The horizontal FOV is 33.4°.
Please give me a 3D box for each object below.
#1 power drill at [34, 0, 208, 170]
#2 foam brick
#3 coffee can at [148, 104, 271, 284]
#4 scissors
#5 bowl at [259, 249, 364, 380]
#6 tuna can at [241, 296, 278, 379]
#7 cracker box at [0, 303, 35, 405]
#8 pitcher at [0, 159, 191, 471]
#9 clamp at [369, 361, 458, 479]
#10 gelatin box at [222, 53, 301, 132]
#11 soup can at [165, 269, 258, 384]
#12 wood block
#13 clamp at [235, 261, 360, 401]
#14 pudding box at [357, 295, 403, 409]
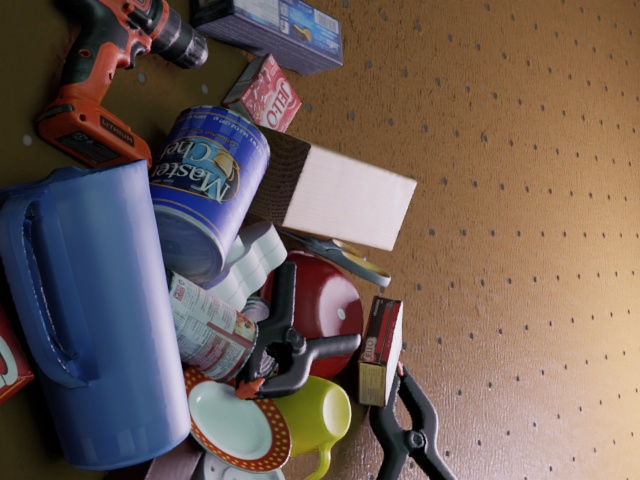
[{"bbox_3d":[-0.182,-0.155,0.991,0.184,0.057,0.187,30,55,-43],"label":"power drill"},{"bbox_3d":[-0.148,0.203,0.948,0.051,0.053,0.078,53,44,-33],"label":"foam brick"},{"bbox_3d":[-0.117,-0.044,1.012,0.102,0.103,0.140,52,43,-34],"label":"coffee can"},{"bbox_3d":[-0.008,0.001,1.216,0.201,0.096,0.016,27,100,-20],"label":"scissors"},{"bbox_3d":[0.001,0.087,1.186,0.161,0.055,0.162,19,67,-52],"label":"bowl"},{"bbox_3d":[-0.077,0.101,1.091,0.086,0.034,0.086,19,67,-51],"label":"tuna can"},{"bbox_3d":[-0.313,0.049,0.740,0.164,0.072,0.213,-43,117,-50],"label":"cracker box"},{"bbox_3d":[-0.186,0.061,0.867,0.149,0.145,0.243,-17,99,-31],"label":"pitcher"},{"bbox_3d":[0.099,0.249,1.271,0.164,0.036,0.210,-1,65,-35],"label":"clamp"},{"bbox_3d":[-0.062,-0.151,1.179,0.073,0.030,0.089,57,41,-30],"label":"gelatin box"},{"bbox_3d":[-0.118,0.080,0.988,0.102,0.069,0.068,34,53,-24],"label":"soup can"},{"bbox_3d":[0.005,-0.055,1.174,0.205,0.090,0.091,12,99,-53],"label":"wood block"},{"bbox_3d":[-0.025,0.109,1.075,0.120,0.039,0.171,38,46,-7],"label":"clamp"},{"bbox_3d":[0.069,0.132,1.241,0.113,0.039,0.090,84,19,-55],"label":"pudding box"}]
